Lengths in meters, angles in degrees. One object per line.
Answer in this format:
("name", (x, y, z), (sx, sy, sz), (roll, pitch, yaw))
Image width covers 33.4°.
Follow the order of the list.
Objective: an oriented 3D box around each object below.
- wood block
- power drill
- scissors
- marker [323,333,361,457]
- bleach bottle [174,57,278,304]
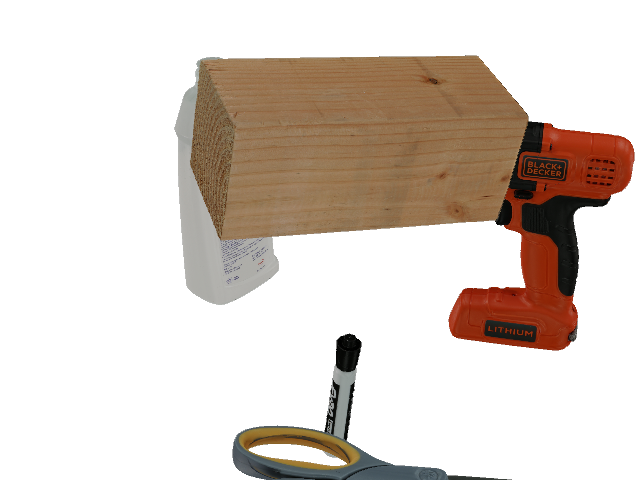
("wood block", (0.024, -0.067, 0.733), (0.205, 0.090, 0.091), (-4, 40, -20))
("power drill", (0.148, -0.007, 0.863), (0.184, 0.188, 0.057), (8, 29, 12))
("scissors", (0.043, 0.134, 0.542), (0.202, 0.016, 0.096), (10, 26, 18))
("marker", (0.016, 0.120, 0.822), (0.020, 0.121, 0.020), (4, 36, -3))
("bleach bottle", (-0.094, -0.062, 1.055), (0.068, 0.251, 0.102), (25, 42, 33))
